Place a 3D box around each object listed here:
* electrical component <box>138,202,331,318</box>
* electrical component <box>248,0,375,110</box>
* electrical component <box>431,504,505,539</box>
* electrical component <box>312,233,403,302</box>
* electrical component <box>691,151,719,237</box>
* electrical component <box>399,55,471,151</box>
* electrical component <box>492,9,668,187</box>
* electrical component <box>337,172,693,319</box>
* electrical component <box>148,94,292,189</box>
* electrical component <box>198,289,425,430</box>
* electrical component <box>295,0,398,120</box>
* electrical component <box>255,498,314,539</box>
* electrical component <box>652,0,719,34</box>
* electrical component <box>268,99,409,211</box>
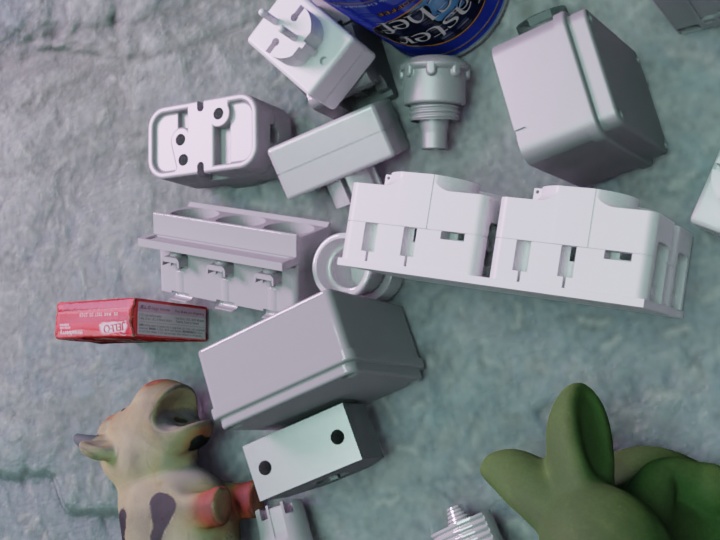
[{"bbox_3d":[-0.085,-0.007,0.767,0.121,0.079,0.063,10,108,28],"label":"electrical component"},{"bbox_3d":[-0.040,-0.150,0.698,0.066,0.077,0.047,44,101,23],"label":"electrical component"},{"bbox_3d":[0.075,0.187,0.678,0.043,0.043,0.081,-30,72,22],"label":"electrical component"},{"bbox_3d":[0.000,0.000,0.731,0.045,0.055,0.045,-3,83,27],"label":"electrical component"},{"bbox_3d":[0.221,-0.050,0.609,0.047,0.077,0.065,25,96,27],"label":"electrical component"},{"bbox_3d":[0.050,-0.112,0.724,0.048,0.048,0.062,1,92,28],"label":"electrical component"},{"bbox_3d":[0.134,-0.099,0.640,0.057,0.113,0.078,-21,76,27],"label":"electrical component"},{"bbox_3d":[0.096,-0.016,0.654,0.186,0.105,0.060,8,88,28],"label":"electrical component"},{"bbox_3d":[-0.100,-0.092,0.790,0.095,0.059,0.053,-5,82,27],"label":"electrical component"},{"bbox_3d":[-0.030,0.062,0.710,0.109,0.109,0.056,-26,71,23],"label":"electrical component"},{"bbox_3d":[-0.019,-0.156,0.760,0.056,0.050,0.089,-22,75,23],"label":"electrical component"},{"bbox_3d":[-0.051,0.186,0.747,0.040,0.040,0.046,-25,68,23],"label":"electrical component"},{"bbox_3d":[0.220,-0.182,0.607,0.109,0.109,0.056,-9,83,26],"label":"electrical component"},{"bbox_3d":[-0.007,-0.067,0.746,0.083,0.047,0.075,-21,97,20],"label":"electrical component"}]
